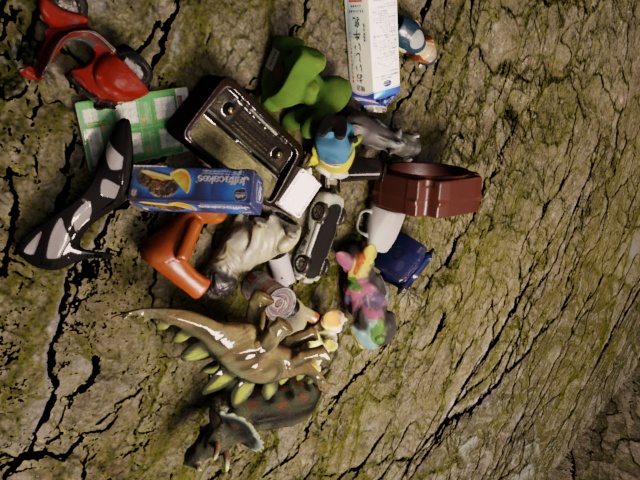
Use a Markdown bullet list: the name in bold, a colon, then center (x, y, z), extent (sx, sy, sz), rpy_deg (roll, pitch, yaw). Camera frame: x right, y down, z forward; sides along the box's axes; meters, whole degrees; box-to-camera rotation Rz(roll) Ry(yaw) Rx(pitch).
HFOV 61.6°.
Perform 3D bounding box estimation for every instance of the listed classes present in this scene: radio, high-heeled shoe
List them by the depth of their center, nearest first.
- **high-heeled shoe**: center (-0.372, -0.073, 0.819), extent (0.145, 0.086, 0.248), rpy_deg (10, 93, -12)
- **radio**: center (-0.138, -0.172, 0.936), extent (0.229, 0.073, 0.131), rpy_deg (40, 80, -45)

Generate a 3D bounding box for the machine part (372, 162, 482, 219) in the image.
- **machine part**: center (0.232, -0.115, 1.169), extent (0.201, 0.201, 0.087), rpy_deg (-12, 112, -33)

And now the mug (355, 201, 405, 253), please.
- **mug**: center (0.131, -0.027, 1.211), extent (0.109, 0.081, 0.107), rpy_deg (2, 111, -27)

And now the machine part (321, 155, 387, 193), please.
- **machine part**: center (0.069, -0.142, 1.113), extent (0.139, 0.039, 0.084), rpy_deg (-5, 108, -2)

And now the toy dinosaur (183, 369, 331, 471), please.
- **toy dinosaur**: center (-0.091, 0.340, 1.113), extent (0.405, 0.192, 0.131), rpy_deg (-9, 115, -34)

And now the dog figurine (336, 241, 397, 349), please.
- **dog figurine**: center (0.098, 0.109, 1.182), extent (0.109, 0.192, 0.218), rpy_deg (-13, 131, 4)

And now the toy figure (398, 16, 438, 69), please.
- **toy figure**: center (0.203, -0.408, 1.126), extent (0.064, 0.058, 0.154), rpy_deg (-36, 141, 30)

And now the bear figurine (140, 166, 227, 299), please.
- **bear figurine**: center (-0.213, -0.021, 0.926), extent (0.196, 0.120, 0.131), rpy_deg (-53, 134, -14)

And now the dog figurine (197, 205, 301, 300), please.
- **dog figurine**: center (-0.133, 0.030, 1.031), extent (0.172, 0.121, 0.190), rpy_deg (17, 111, -37)

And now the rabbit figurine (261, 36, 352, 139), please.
- **rabbit figurine**: center (-0.013, -0.266, 0.974), extent (0.170, 0.121, 0.159), rpy_deg (9, 108, -40)

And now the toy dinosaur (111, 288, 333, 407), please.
- **toy dinosaur**: center (-0.136, 0.195, 0.962), extent (0.198, 0.105, 0.470), rpy_deg (-46, 126, 4)

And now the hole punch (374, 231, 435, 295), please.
- **hole punch**: center (0.184, 0.043, 1.259), extent (0.142, 0.116, 0.092), rpy_deg (-48, 121, -13)

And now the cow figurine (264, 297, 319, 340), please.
- **cow figurine**: center (-0.105, 0.196, 1.108), extent (0.127, 0.086, 0.195), rpy_deg (42, 72, -23)

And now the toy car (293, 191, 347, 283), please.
- **toy car**: center (-0.002, -0.003, 1.132), extent (0.073, 0.056, 0.201), rpy_deg (9, 104, -46)

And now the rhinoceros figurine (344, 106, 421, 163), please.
- **rhinoceros figurine**: center (0.125, -0.217, 1.106), extent (0.190, 0.112, 0.073), rpy_deg (14, 97, -32)

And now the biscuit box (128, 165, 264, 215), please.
- **biscuit box**: center (-0.192, -0.078, 0.841), extent (0.062, 0.203, 0.059), rpy_deg (61, 32, -73)

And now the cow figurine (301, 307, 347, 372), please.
- **cow figurine**: center (0.013, 0.204, 1.179), extent (0.167, 0.068, 0.098), rpy_deg (-59, 178, 28)

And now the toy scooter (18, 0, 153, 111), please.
- **toy scooter**: center (-0.338, -0.249, 0.762), extent (0.135, 0.075, 0.183), rpy_deg (-52, 127, -10)

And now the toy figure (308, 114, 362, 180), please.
- **toy figure**: center (0.032, -0.173, 0.995), extent (0.089, 0.082, 0.180), rpy_deg (-47, 165, -13)
